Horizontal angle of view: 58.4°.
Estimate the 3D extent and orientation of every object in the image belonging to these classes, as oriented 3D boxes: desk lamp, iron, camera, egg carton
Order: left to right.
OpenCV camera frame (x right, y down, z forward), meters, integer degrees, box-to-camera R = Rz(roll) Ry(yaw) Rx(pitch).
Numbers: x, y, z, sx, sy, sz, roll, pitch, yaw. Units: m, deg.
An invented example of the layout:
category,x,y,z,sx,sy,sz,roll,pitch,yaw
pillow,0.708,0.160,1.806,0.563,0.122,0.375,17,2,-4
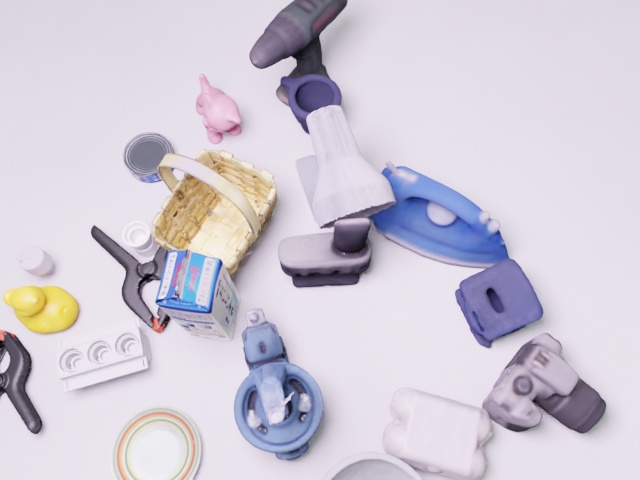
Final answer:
category,x,y,z,sx,sy,sz,roll,pitch,yaw
desk lamp,0.027,-0.096,0.889,0.118,0.213,0.203,-18,70,-7
egg carton,0.168,0.279,0.821,0.150,0.069,0.107,14,69,5
iron,0.200,-0.043,0.908,0.258,0.141,0.119,26,71,9
camera,0.332,0.225,0.827,0.136,0.101,0.143,39,73,13

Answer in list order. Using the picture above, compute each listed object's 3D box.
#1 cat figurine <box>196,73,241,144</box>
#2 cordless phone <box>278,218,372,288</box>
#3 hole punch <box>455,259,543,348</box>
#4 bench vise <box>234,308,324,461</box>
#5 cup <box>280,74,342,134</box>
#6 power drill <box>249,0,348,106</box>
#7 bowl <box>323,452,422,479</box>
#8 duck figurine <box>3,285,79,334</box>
category,x,y,z,sx,sy,sz,roll,pitch,yaw
cat figurine,-0.179,-0.230,0.990,0.067,0.118,0.127,-24,71,-9
cordless phone,0.008,0.003,0.865,0.147,0.185,0.094,-7,69,-3
hole punch,0.273,0.098,0.881,0.101,0.091,0.108,-21,70,-8
bench vise,-0.077,0.193,0.772,0.121,0.220,0.207,-33,72,-12
cup,-0.020,-0.233,1.005,0.117,0.095,0.092,33,72,12
power drill,-0.034,-0.320,0.978,0.075,0.208,0.230,31,72,11
bowl,0.070,0.377,0.780,0.167,0.075,0.167,0,69,0
duck figurine,-0.431,0.099,0.877,0.104,0.086,0.077,12,69,4
